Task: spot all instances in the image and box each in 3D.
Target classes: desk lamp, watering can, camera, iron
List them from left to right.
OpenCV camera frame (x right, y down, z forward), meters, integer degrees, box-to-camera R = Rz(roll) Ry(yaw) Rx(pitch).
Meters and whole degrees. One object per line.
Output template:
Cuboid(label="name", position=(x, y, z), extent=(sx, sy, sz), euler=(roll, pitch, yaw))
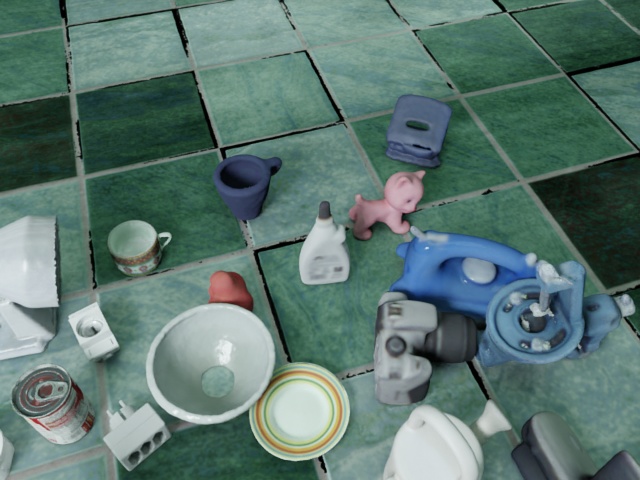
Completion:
Cuboid(label="desk lamp", position=(-0.418, 0.065, 0.751), extent=(0.203, 0.214, 0.117), euler=(-12, 54, -9))
Cuboid(label="camera", position=(0.142, 0.140, 0.775), extent=(0.136, 0.101, 0.143), euler=(4, 53, 2))
Cuboid(label="watering can", position=(0.134, 0.239, 0.640), extent=(0.100, 0.194, 0.173), euler=(31, 58, 21))
Cuboid(label="iron", position=(0.235, 0.044, 0.824), extent=(0.258, 0.141, 0.118), euler=(9, 53, 6))

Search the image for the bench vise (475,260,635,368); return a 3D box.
Cuboid(label="bench vise", position=(0.312, 0.080, 0.748), extent=(0.208, 0.220, 0.121), euler=(-24, 56, -18))

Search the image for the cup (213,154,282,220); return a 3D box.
Cuboid(label="cup", position=(-0.113, -0.085, 0.946), extent=(0.118, 0.095, 0.091), euler=(-30, 58, -21))

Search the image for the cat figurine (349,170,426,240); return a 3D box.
Cuboid(label="cat figurine", position=(0.113, -0.066, 0.921), extent=(0.128, 0.118, 0.067), euler=(-11, 53, -9))

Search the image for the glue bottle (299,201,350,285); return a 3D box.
Cuboid(label="glue bottle", position=(0.008, 0.003, 0.831), extent=(0.078, 0.173, 0.037), euler=(-4, 53, -4))

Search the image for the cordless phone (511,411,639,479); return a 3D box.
Cuboid(label="cordless phone", position=(0.300, 0.248, 0.642), extent=(0.094, 0.185, 0.147), euler=(-19, 55, -15))

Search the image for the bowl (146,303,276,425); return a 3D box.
Cuboid(label="bowl", position=(-0.140, 0.172, 0.762), extent=(0.167, 0.075, 0.167), euler=(1, 53, 0))

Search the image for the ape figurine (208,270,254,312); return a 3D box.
Cuboid(label="ape figurine", position=(-0.135, 0.076, 0.825), extent=(0.076, 0.092, 0.078), euler=(33, 59, 22))

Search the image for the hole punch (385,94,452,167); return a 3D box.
Cuboid(label="hole punch", position=(0.180, -0.198, 1.040), extent=(0.108, 0.091, 0.101), euler=(15, 54, 11))
